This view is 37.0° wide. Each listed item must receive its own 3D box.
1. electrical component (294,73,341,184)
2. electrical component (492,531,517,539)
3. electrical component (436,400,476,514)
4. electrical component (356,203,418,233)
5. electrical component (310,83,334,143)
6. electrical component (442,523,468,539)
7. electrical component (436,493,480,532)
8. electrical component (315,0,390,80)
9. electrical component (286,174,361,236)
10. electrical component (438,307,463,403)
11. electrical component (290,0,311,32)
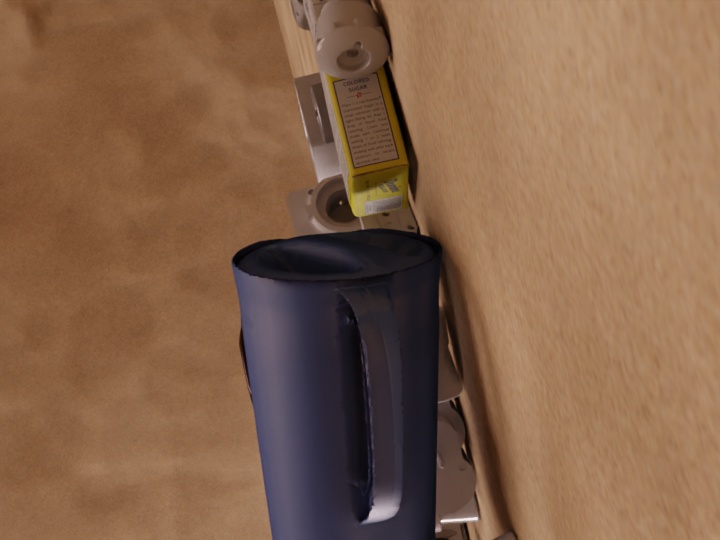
[{"bbox_3d":[-0.021,-0.127,0.996,0.113,0.057,0.078,81,175,-67],"label":"electrical component"},{"bbox_3d":[0.077,0.195,0.687,0.045,0.055,0.045,166,90,-88],"label":"electrical component"},{"bbox_3d":[0.055,0.126,0.821,0.073,0.052,0.138,-113,8,-73],"label":"electrical component"},{"bbox_3d":[0.023,-0.018,0.824,0.081,0.042,0.063,-108,6,-46],"label":"electrical component"},{"bbox_3d":[-0.013,-0.136,0.904,0.055,0.047,0.055,166,90,-88],"label":"electrical component"},{"bbox_3d":[0.077,0.277,1.074,0.061,0.062,0.096,-116,12,-78],"label":"electrical component"},{"bbox_3d":[0.067,0.194,0.896,0.045,0.055,0.045,166,90,-88],"label":"electrical component"},{"bbox_3d":[-0.008,-0.159,0.700,0.048,0.048,0.062,80,-178,-58],"label":"electrical component"},{"bbox_3d":[0.000,0.000,0.894,0.061,0.089,0.150,82,173,-69],"label":"electrical component"},{"bbox_3d":[0.047,0.058,0.761,0.044,0.044,0.065,-118,18,-80],"label":"electrical component"},{"bbox_3d":[-0.043,-0.256,0.937,0.077,0.043,0.079,147,109,-87],"label":"electrical component"}]
